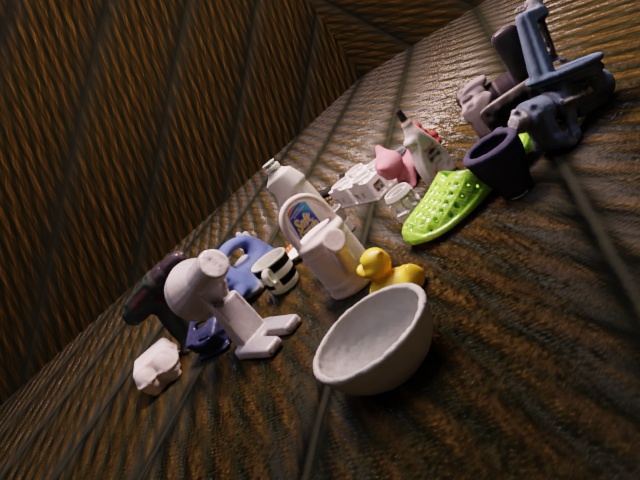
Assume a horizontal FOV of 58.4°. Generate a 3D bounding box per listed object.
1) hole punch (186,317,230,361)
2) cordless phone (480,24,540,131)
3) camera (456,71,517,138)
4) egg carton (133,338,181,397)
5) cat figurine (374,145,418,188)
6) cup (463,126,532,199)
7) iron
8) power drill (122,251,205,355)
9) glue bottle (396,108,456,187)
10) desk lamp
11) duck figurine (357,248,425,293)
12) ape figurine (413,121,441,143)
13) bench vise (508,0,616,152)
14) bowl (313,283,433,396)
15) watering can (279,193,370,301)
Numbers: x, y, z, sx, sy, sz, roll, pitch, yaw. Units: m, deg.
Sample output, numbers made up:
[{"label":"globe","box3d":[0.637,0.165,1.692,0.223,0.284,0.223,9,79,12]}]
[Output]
[{"label":"hole punch","box3d":[-0.238,0.190,1.227,0.108,0.091,0.101,-28,19,35]},{"label":"cordless phone","box3d":[0.352,-0.296,1.075,0.147,0.185,0.094,-33,17,21]},{"label":"camera","box3d":[0.369,-0.306,1.224,0.136,0.101,0.143,-32,17,23]},{"label":"egg carton","box3d":[-0.362,0.284,1.287,0.107,0.069,0.150,-41,16,-9]},{"label":"cat figurine","box3d":[0.172,-0.170,1.256,0.128,0.118,0.067,-45,17,-21]},{"label":"cup","box3d":[0.288,-0.119,0.895,0.091,0.095,0.118,-25,21,40]},{"label":"iron","box3d":[-0.192,0.052,1.414,0.118,0.141,0.258,-28,19,33]},{"label":"power drill","box3d":[-0.340,0.155,1.335,0.229,0.209,0.075,-34,17,17]},{"label":"glue bottle","box3d":[0.201,-0.189,1.141,0.078,0.173,0.037,-48,18,-29]},{"label":"desk lamp","box3d":[-0.175,0.114,1.069,0.202,0.214,0.118,-18,26,51]},{"label":"duck figurine","box3d":[0.100,0.048,0.868,0.104,0.086,0.078,-21,24,48]},{"label":"ape figurine","box3d":[0.237,-0.235,1.340,0.077,0.092,0.076,-34,17,18]},{"label":"bench vise","box3d":[0.363,-0.264,0.899,0.121,0.220,0.208,-18,26,51]},{"label":"bowl","box3d":[0.077,0.134,0.704,0.167,0.075,0.167,-35,16,12]},{"label":"watering can","box3d":[0.011,0.002,0.998,0.101,0.194,0.172,-48,18,-30]}]
